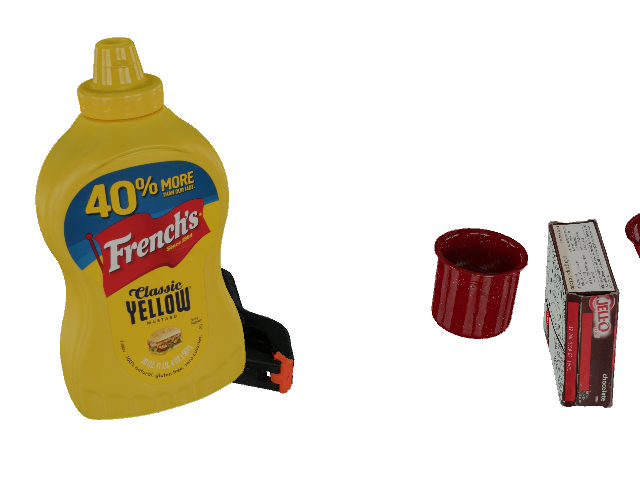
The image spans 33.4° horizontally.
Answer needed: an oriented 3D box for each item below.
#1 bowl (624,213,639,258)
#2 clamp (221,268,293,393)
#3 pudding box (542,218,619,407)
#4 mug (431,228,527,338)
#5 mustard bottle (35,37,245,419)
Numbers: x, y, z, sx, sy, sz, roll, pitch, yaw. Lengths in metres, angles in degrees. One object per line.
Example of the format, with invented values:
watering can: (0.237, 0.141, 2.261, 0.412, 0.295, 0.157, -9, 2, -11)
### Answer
bowl: (0.397, 0.015, 1.101, 0.162, 0.055, 0.162, -4, 23, 1)
clamp: (-0.076, 0.072, 0.893, 0.172, 0.039, 0.120, 25, 40, 31)
pudding box: (0.180, 0.048, 0.742, 0.039, 0.090, 0.113, -1, 26, 4)
mug: (0.152, 0.039, 1.083, 0.093, 0.081, 0.117, -6, 31, -17)
mustard bottle: (-0.093, -0.007, 0.543, 0.096, 0.192, 0.058, -13, 25, -21)
